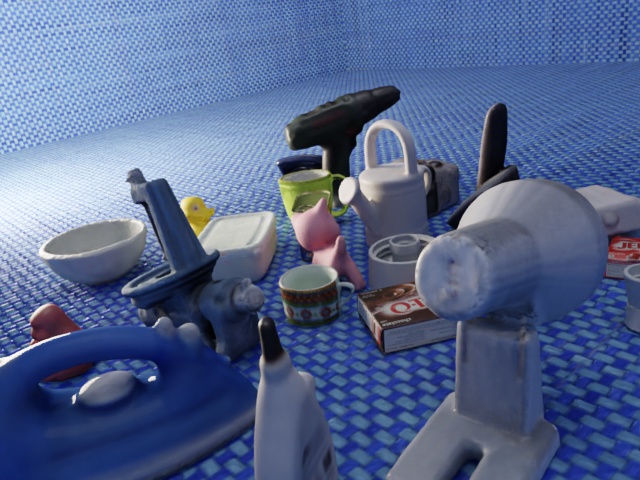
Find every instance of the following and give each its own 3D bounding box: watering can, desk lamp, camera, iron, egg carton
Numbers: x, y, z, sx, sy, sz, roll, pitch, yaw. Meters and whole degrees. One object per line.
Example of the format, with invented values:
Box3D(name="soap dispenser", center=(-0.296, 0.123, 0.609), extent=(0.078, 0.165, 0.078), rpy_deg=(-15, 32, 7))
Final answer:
Box3D(name="watering can", center=(0.106, -0.084, 0.870), extent=(0.100, 0.194, 0.173), rpy_deg=(4, 25, 29))
Box3D(name="desk lamp", center=(0.137, 0.072, 0.443), extent=(0.117, 0.214, 0.204), rpy_deg=(9, 28, 37))
Box3D(name="camera", center=(0.156, -0.102, 1.022), extent=(0.143, 0.101, 0.136), rpy_deg=(-24, 27, -34))
Box3D(name="iron", center=(-0.180, 0.132, 0.509), extent=(0.259, 0.141, 0.118), rpy_deg=(-15, 23, -15))
Box3D(name="egg carton", center=(0.368, -0.026, 0.796), extent=(0.150, 0.069, 0.107), rpy_deg=(-13, 22, -10))

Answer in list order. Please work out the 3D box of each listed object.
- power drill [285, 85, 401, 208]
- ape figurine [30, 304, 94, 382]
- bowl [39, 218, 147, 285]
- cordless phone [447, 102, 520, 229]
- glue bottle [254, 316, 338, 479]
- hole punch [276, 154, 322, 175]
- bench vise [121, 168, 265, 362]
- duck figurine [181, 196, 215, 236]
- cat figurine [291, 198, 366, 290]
Box3D(name="power drill", center=(0.053, -0.176, 1.099), extent=(0.230, 0.209, 0.075), rpy_deg=(-12, 22, -9))
Box3D(name="ape figurine", center=(-0.306, 0.116, 0.662), extent=(0.076, 0.092, 0.077), rpy_deg=(-18, 24, -22))
Box3D(name="bowl", center=(-0.357, 0.027, 0.928), extent=(0.167, 0.075, 0.167), rpy_deg=(-7, 22, 3))
Box3D(name="cordless phone", center=(0.257, -0.113, 0.897), extent=(0.093, 0.185, 0.148), rpy_deg=(6, 26, 32))
Box3D(name="glue bottle", center=(-0.023, 0.131, 0.411), extent=(0.037, 0.173, 0.078), rpy_deg=(2, 24, 24))
Box3D(name="hole punch", center=(-0.034, -0.147, 1.218), extent=(0.108, 0.091, 0.101), rpy_deg=(-5, 22, 10))
Box3D(name="bench vise", center=(-0.145, 0.023, 0.663), extent=(0.206, 0.220, 0.122), rpy_deg=(1, 24, 22))
Box3D(name="duck figurine", center=(-0.224, -0.036, 1.019), extent=(0.104, 0.086, 0.078), rpy_deg=(3, 25, 27))
Box3D(name="cat figurine", center=(0.007, 0.003, 0.794), extent=(0.067, 0.118, 0.127), rpy_deg=(-16, 23, -18))
